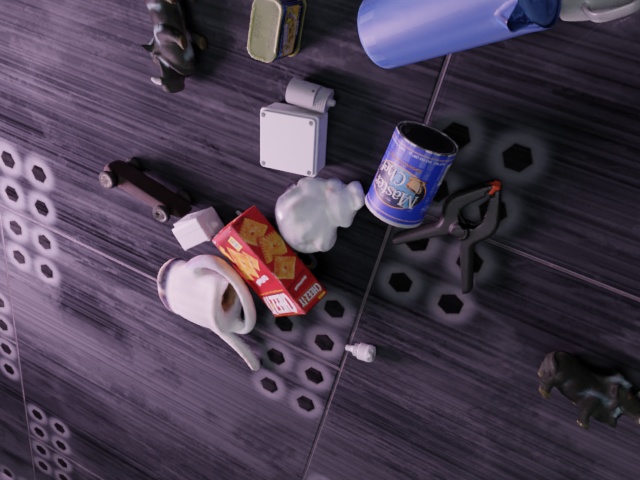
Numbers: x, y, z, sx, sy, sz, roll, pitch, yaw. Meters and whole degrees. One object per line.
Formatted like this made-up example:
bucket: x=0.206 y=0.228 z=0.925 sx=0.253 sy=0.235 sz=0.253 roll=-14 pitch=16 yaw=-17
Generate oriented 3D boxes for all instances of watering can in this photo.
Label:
watering can: x=-0.237 y=0.158 z=1.141 sx=0.225 sy=0.106 sz=0.339 roll=16 pitch=133 yaw=22

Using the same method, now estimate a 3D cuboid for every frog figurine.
frog figurine: x=0.003 y=-0.046 z=0.914 sx=0.159 sy=0.123 sz=0.137 roll=-4 pitch=95 yaw=39
